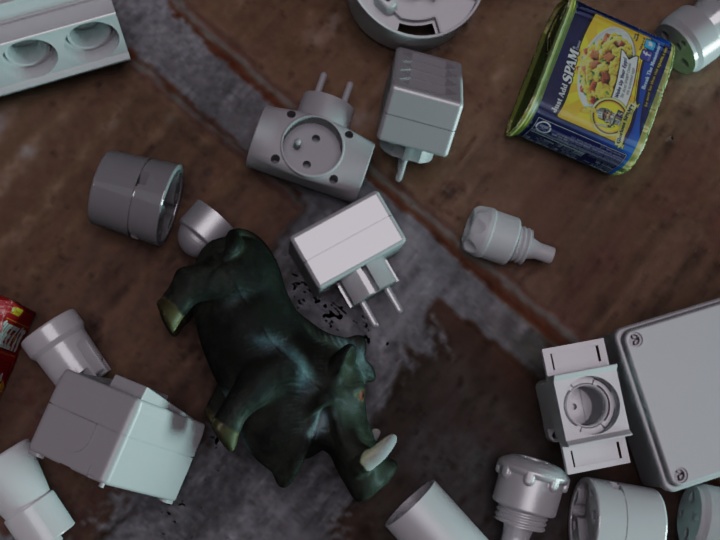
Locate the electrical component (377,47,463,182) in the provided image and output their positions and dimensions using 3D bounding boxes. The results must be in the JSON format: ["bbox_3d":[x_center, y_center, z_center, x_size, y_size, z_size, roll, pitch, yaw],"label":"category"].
[{"bbox_3d":[0.036,-0.096,0.717,0.047,0.083,0.075,15,119,-3],"label":"electrical component"}]

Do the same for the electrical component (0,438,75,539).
[{"bbox_3d":[-0.208,0.144,0.669,0.044,0.044,0.065,-34,90,-9],"label":"electrical component"}]

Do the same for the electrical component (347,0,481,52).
[{"bbox_3d":[0.036,-0.201,0.732,0.099,0.064,0.099,1,81,-5],"label":"electrical component"}]

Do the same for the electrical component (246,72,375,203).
[{"bbox_3d":[-0.027,-0.094,0.720,0.077,0.044,0.079,19,80,-3],"label":"electrical component"}]

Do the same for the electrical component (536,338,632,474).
[{"bbox_3d":[0.143,0.088,0.699,0.042,0.064,0.081,-9,82,-5],"label":"electrical component"}]

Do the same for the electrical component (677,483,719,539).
[{"bbox_3d":[0.243,0.166,0.706,0.055,0.045,0.045,11,81,-3],"label":"electrical component"}]

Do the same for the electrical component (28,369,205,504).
[{"bbox_3d":[-0.142,0.100,0.659,0.062,0.096,0.061,17,79,27],"label":"electrical component"}]

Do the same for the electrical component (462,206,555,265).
[{"bbox_3d":[0.102,-0.019,0.726,0.061,0.035,0.035,19,80,-5],"label":"electrical component"}]

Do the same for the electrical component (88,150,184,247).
[{"bbox_3d":[-0.146,-0.048,0.698,0.047,0.055,0.055,15,80,1],"label":"electrical component"}]

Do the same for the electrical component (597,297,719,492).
[{"bbox_3d":[0.228,0.078,0.712,0.109,0.056,0.108,-16,83,-7],"label":"electrical component"}]

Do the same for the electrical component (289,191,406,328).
[{"bbox_3d":[0.000,0.000,0.707,0.066,0.047,0.076,-29,84,-9],"label":"electrical component"}]

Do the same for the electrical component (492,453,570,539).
[{"bbox_3d":[0.106,0.153,0.697,0.048,0.048,0.062,16,87,-3],"label":"electrical component"}]

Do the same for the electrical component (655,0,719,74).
[{"bbox_3d":[0.243,-0.170,0.757,0.055,0.045,0.045,-35,86,-9],"label":"electrical component"}]

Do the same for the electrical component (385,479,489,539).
[{"bbox_3d":[0.059,0.179,0.687,0.043,0.043,0.081,-42,87,-10],"label":"electrical component"}]

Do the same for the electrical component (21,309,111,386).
[{"bbox_3d":[-0.186,0.054,0.686,0.040,0.040,0.046,-35,91,-9],"label":"electrical component"}]

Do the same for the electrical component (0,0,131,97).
[{"bbox_3d":[-0.220,-0.157,0.701,0.121,0.078,0.063,-18,61,-8],"label":"electrical component"}]

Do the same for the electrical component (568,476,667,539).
[{"bbox_3d":[0.167,0.164,0.695,0.047,0.055,0.055,7,81,-8],"label":"electrical component"}]
